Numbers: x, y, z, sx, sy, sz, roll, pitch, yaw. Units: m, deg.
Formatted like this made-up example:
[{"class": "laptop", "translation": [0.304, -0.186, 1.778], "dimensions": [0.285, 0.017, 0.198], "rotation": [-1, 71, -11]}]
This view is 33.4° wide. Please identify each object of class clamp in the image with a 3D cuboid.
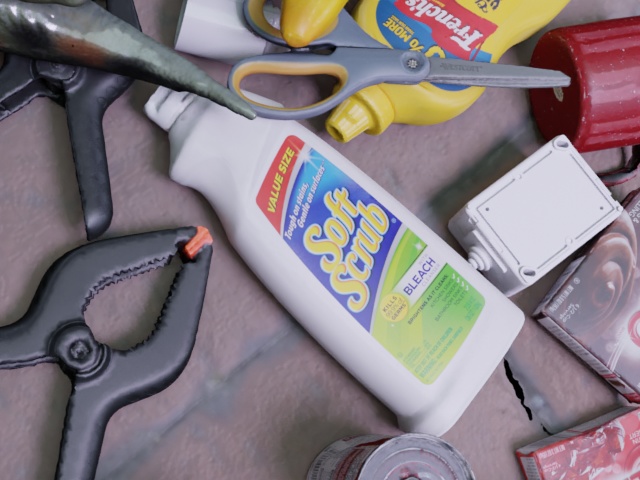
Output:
[{"class": "clamp", "translation": [-0.144, 0.061, 0.588], "dimensions": [0.164, 0.036, 0.209], "rotation": [40, 70, -5]}, {"class": "clamp", "translation": [-0.161, -0.092, 0.611], "dimensions": [0.120, 0.039, 0.171], "rotation": [16, 69, -12]}]

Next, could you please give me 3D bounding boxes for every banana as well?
[{"class": "banana", "translation": [0.044, -0.172, 0.621], "dimensions": [0.197, 0.037, 0.070], "rotation": [-29, 61, -25]}]

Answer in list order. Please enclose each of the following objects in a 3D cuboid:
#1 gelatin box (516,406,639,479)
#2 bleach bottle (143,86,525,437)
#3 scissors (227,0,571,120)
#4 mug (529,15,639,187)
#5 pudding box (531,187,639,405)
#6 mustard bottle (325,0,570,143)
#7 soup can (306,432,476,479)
[{"class": "gelatin box", "translation": [0.177, 0.152, 0.667], "dimensions": [0.089, 0.030, 0.073], "rotation": [-17, 86, -18]}, {"class": "bleach bottle", "translation": [-0.004, 0.001, 0.628], "dimensions": [0.251, 0.068, 0.102], "rotation": [40, 71, -3]}, {"class": "scissors", "translation": [0.041, -0.117, 0.625], "dimensions": [0.201, 0.016, 0.096], "rotation": [-11, 75, -11]}, {"class": "mug", "translation": [0.188, -0.090, 0.692], "dimensions": [0.081, 0.093, 0.117], "rotation": [-10, 119, -13]}, {"class": "pudding box", "translation": [0.204, 0.034, 0.679], "dimensions": [0.090, 0.039, 0.113], "rotation": [41, 83, 3]}, {"class": "mustard bottle", "translation": [0.071, -0.130, 0.674], "dimensions": [0.096, 0.058, 0.191], "rotation": [45, 72, -3]}, {"class": "soup can", "translation": [0.036, 0.141, 0.590], "dimensions": [0.068, 0.102, 0.068], "rotation": [3, 79, -16]}]
